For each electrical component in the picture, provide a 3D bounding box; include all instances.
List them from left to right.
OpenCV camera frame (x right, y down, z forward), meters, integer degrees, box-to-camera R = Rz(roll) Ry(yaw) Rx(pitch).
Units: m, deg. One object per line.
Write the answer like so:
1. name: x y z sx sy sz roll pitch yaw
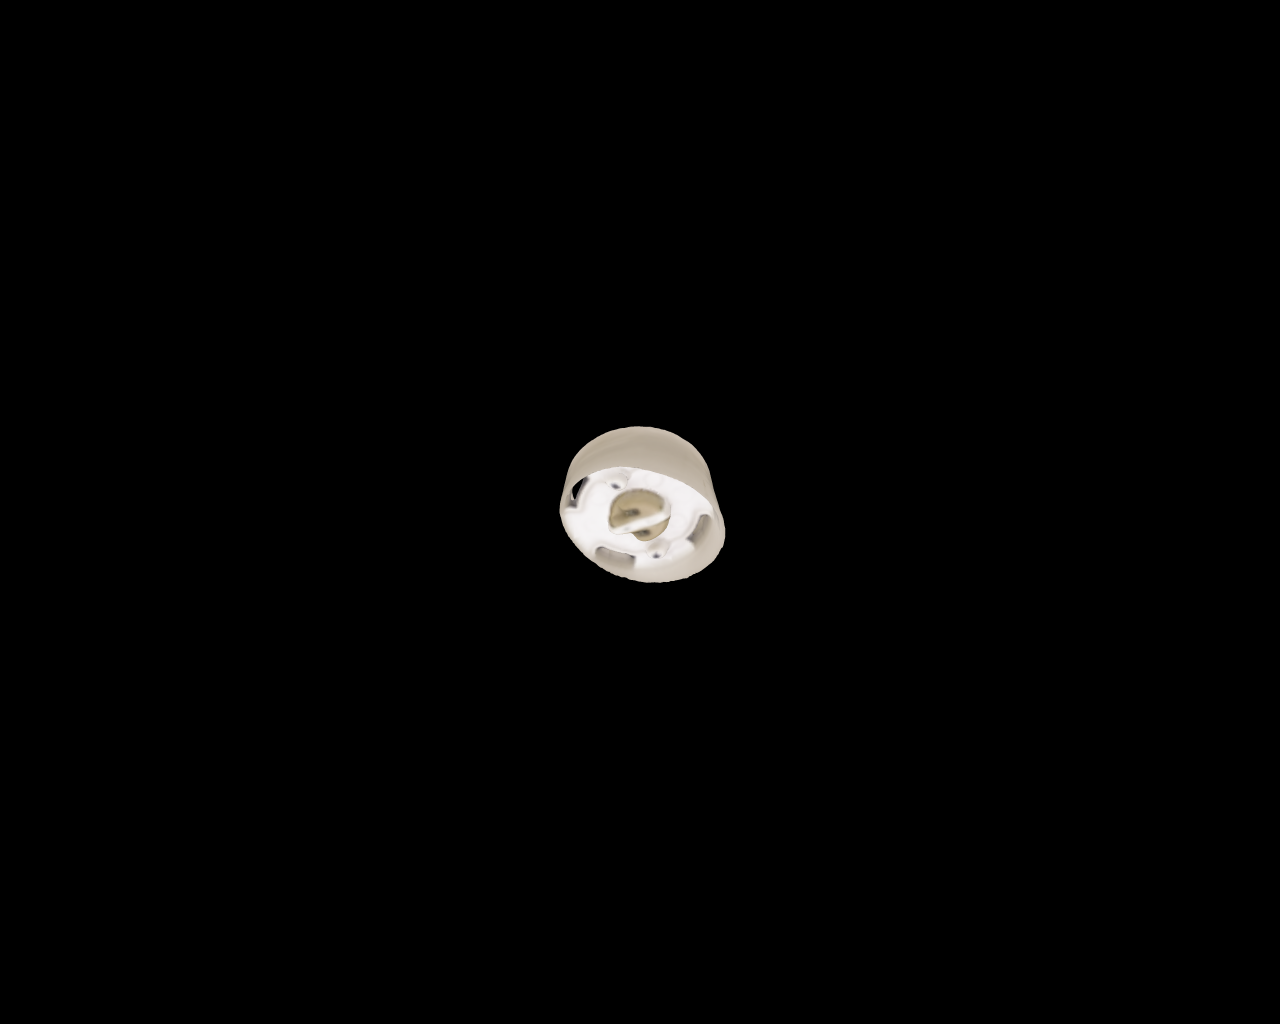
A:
1. electrical component: 0.001 -0.003 0.650 0.099 0.099 0.064 0 40 0
